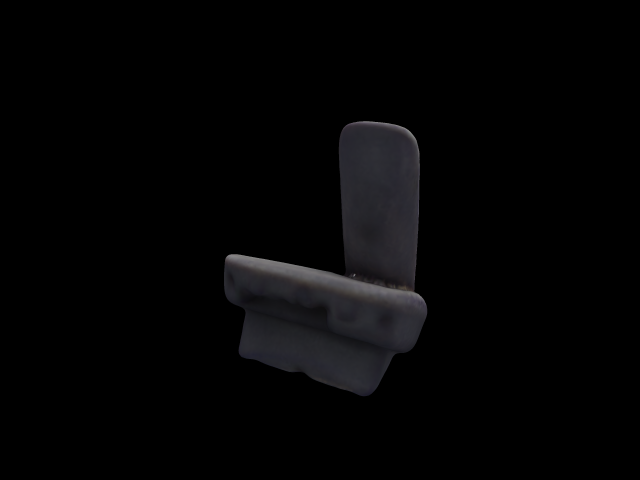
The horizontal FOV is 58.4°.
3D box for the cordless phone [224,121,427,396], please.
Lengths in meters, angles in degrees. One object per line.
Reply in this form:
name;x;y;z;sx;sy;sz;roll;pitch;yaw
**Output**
cordless phone;0.004;0.001;0.400;0.147;0.185;0.094;9;30;17
